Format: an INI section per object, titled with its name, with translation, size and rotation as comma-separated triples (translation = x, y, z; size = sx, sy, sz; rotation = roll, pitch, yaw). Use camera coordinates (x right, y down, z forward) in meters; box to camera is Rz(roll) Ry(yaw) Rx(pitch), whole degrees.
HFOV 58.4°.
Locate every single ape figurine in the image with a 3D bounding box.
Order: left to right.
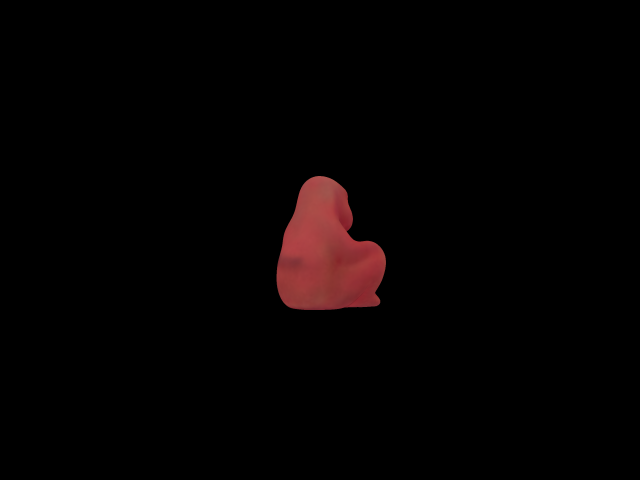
[ape figurine]
translation = 0.004, 0.001, 0.400
size = 0.076, 0.092, 0.077
rotation = 0, 0, -37
